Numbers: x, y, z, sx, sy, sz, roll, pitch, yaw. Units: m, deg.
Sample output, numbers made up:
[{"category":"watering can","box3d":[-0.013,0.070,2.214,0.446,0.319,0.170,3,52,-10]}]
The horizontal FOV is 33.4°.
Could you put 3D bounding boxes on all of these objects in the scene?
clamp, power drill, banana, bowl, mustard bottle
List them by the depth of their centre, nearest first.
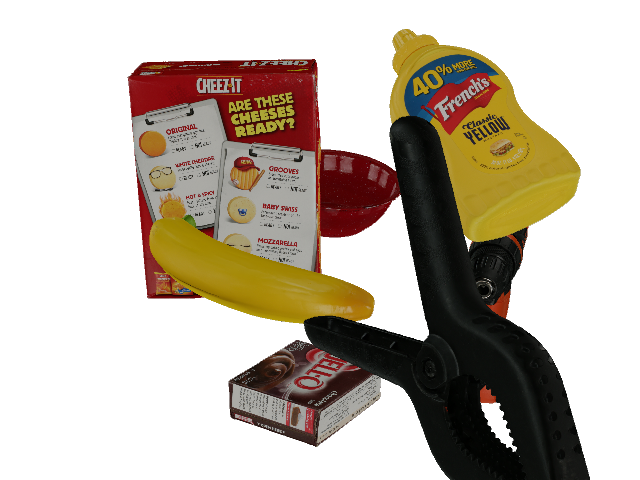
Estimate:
[{"category":"clamp","box3d":[0.067,0.050,0.531,0.036,0.165,0.210,-10,42,-33]},{"category":"banana","box3d":[-0.055,0.016,0.699,0.069,0.037,0.198,-25,35,-36]},{"category":"mustard bottle","box3d":[0.108,-0.093,0.817,0.096,0.192,0.058,-25,-30,-10]},{"category":"power drill","box3d":[0.173,0.069,1.091,0.057,0.188,0.184,13,28,15]},{"category":"bowl","box3d":[0.010,-0.048,1.203,0.162,0.055,0.162,5,27,-3]}]

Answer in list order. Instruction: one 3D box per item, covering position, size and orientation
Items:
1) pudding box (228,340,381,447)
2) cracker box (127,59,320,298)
[{"category":"pudding box","box3d":[-0.011,0.127,0.909,0.090,0.039,0.113,12,22,28]},{"category":"cracker box","box3d":[-0.082,-0.055,0.978,0.164,0.214,0.072,-1,22,2]}]
